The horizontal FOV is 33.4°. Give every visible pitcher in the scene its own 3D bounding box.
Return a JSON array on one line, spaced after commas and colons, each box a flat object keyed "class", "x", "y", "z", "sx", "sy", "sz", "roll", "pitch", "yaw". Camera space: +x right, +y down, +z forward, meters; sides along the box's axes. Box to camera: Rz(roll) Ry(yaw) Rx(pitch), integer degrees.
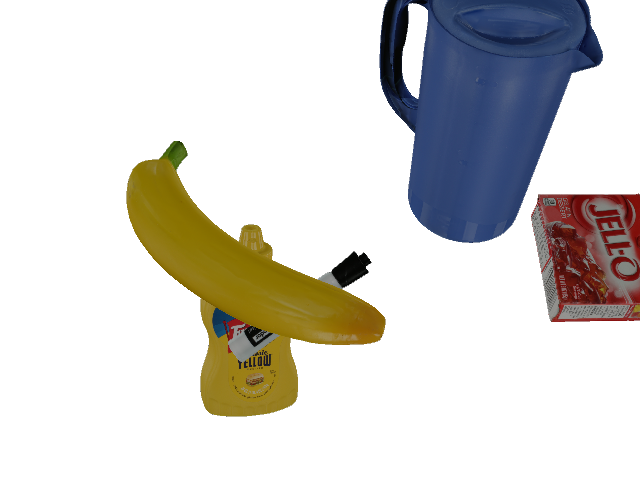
[{"class": "pitcher", "x": 0.136, "y": -0.118, "z": 0.951, "sx": 0.144, "sy": 0.149, "sz": 0.243, "roll": -11, "pitch": -40, "yaw": -15}]

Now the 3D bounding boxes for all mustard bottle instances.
[{"class": "mustard bottle", "x": -0.068, "y": 0.076, "z": 1.040, "sx": 0.096, "sy": 0.192, "sz": 0.058, "roll": -3, "pitch": 22, "yaw": -13}]

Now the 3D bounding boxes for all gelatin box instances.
[{"class": "gelatin box", "x": 0.186, "y": 0.010, "z": 0.716, "sx": 0.073, "sy": 0.089, "sz": 0.030, "roll": 0, "pitch": -33, "yaw": -4}]

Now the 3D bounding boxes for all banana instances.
[{"class": "banana", "x": -0.052, "y": 0.003, "z": 0.585, "sx": 0.069, "sy": 0.037, "sz": 0.198, "roll": -33, "pitch": 55, "yaw": -23}]

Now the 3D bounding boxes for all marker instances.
[{"class": "marker", "x": -0.014, "y": 0.048, "z": 0.783, "sx": 0.121, "sy": 0.020, "sz": 0.020, "roll": -35, "pitch": -2, "yaw": 3}]
